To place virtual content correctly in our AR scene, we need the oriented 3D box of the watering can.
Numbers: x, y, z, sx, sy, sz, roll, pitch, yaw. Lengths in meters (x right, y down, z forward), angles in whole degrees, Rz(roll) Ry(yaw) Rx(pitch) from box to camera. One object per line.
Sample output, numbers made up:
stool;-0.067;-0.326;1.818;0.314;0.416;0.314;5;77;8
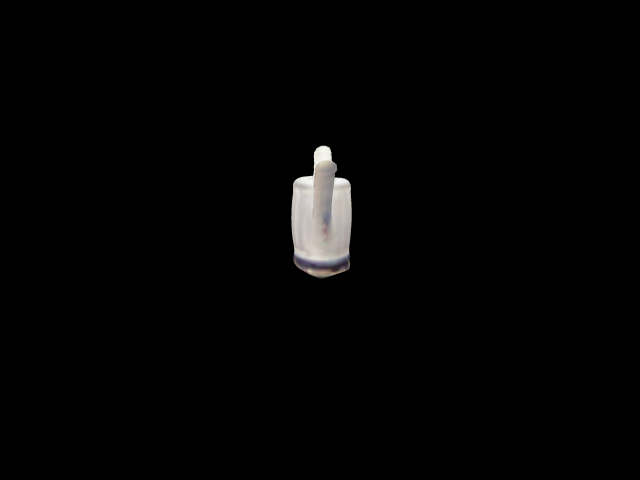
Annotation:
watering can;0.003;-0.043;0.850;0.104;0.223;0.350;0;9;0
